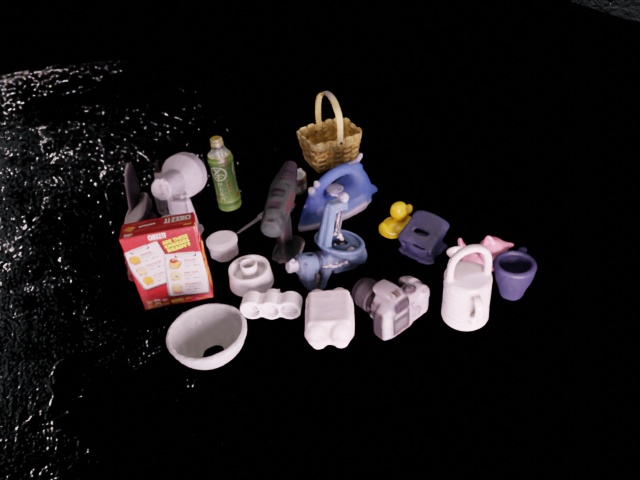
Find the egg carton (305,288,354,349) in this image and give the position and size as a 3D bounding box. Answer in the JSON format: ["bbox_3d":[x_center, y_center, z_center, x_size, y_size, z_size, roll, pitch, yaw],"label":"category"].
[{"bbox_3d":[0.021,0.166,1.233,0.107,0.069,0.150,-4,37,2],"label":"egg carton"}]

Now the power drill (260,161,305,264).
[{"bbox_3d":[-0.089,-0.057,1.428,0.075,0.209,0.229,2,38,11],"label":"power drill"}]

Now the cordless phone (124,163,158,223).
[{"bbox_3d":[-0.513,-0.104,1.567,0.094,0.185,0.147,-12,37,-8],"label":"cordless phone"}]

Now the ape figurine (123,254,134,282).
[{"bbox_3d":[-0.459,0.058,1.423,0.076,0.092,0.078,1,37,9],"label":"ape figurine"}]

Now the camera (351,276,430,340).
[{"bbox_3d":[0.146,0.122,1.249,0.143,0.101,0.136,-30,43,-29],"label":"camera"}]

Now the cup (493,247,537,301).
[{"bbox_3d":[0.432,0.078,1.274,0.091,0.095,0.118,16,42,26],"label":"cup"}]

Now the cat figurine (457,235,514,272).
[{"bbox_3d":[0.376,0.028,1.328,0.127,0.118,0.067,15,42,26],"label":"cat figurine"}]

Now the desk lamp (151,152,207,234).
[{"bbox_3d":[-0.375,-0.102,1.522,0.117,0.214,0.203,2,38,10],"label":"desk lamp"}]

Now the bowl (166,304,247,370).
[{"bbox_3d":[-0.231,0.214,1.199,0.167,0.075,0.167,-4,37,3],"label":"bowl"}]

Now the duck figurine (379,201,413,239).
[{"bbox_3d":[0.200,-0.058,1.492,0.105,0.086,0.077,-22,40,-20],"label":"duck figurine"}]

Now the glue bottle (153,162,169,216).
[{"bbox_3d":[-0.441,-0.141,1.616,0.077,0.173,0.037,22,45,32],"label":"glue bottle"}]

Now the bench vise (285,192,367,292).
[{"bbox_3d":[0.021,0.009,1.316,0.121,0.220,0.208,23,46,33],"label":"bench vise"}]

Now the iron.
[{"bbox_3d":[0.035,-0.135,1.570,0.259,0.142,0.118,-31,44,-29],"label":"iron"}]

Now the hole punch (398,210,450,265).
[{"bbox_3d":[0.256,-0.008,1.414,0.108,0.091,0.101,27,48,36],"label":"hole punch"}]

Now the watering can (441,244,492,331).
[{"bbox_3d":[0.304,0.084,1.201,0.101,0.194,0.172,-22,40,-20],"label":"watering can"}]
